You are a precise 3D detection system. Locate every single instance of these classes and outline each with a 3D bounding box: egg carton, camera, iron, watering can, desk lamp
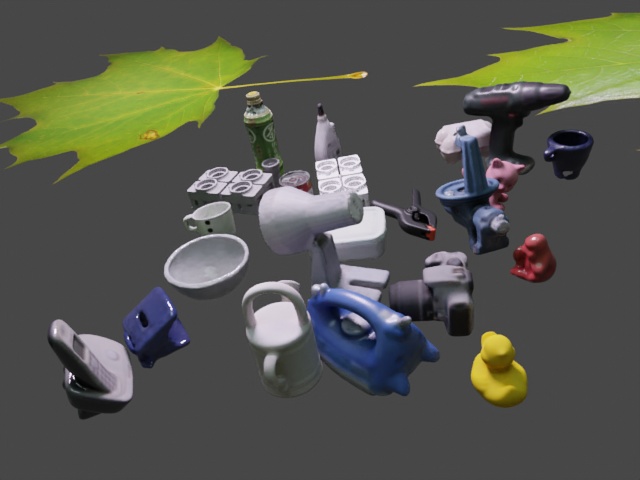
[{"bbox_3d":[0.359,-0.240,1.391,0.150,0.069,0.107,-11,35,0],"label":"egg carton"},{"bbox_3d":[0.185,0.082,0.961,0.136,0.101,0.143,-5,36,9],"label":"camera"},{"bbox_3d":[0.052,0.131,0.894,0.257,0.142,0.119,22,46,37],"label":"iron"},{"bbox_3d":[-0.062,0.135,0.873,0.101,0.194,0.172,-16,35,-6],"label":"watering can"},{"bbox_3d":[0.009,0.004,1.020,0.202,0.214,0.118,5,38,21],"label":"desk lamp"}]

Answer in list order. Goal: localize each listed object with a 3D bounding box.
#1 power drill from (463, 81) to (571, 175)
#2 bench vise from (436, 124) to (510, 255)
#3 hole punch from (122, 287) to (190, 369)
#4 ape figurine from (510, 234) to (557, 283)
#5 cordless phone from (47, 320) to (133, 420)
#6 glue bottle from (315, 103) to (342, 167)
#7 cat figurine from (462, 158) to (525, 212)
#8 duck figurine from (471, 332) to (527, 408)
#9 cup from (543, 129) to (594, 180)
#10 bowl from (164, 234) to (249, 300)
[{"bbox_3d":[0.432,-0.255,1.273,0.228,0.209,0.076,16,43,33],"label":"power drill"},{"bbox_3d":[0.303,-0.098,1.078,0.122,0.220,0.206,-27,38,-21],"label":"bench vise"},{"bbox_3d":[-0.294,0.151,1.003,0.101,0.091,0.108,-26,38,-21],"label":"hole punch"},{"bbox_3d":[0.372,0.028,0.994,0.076,0.092,0.078,-5,36,9],"label":"ape figurine"},{"bbox_3d":[-0.369,0.177,0.905,0.094,0.185,0.147,-20,36,-12],"label":"cordless phone"},{"bbox_3d":[0.014,-0.257,1.418,0.037,0.173,0.078,18,44,35],"label":"glue bottle"},{"bbox_3d":[0.355,-0.124,1.189,0.127,0.118,0.067,9,40,26],"label":"cat figurine"},{"bbox_3d":[0.257,0.179,0.820,0.077,0.086,0.104,-11,35,0],"label":"duck figurine"},{"bbox_3d":[0.525,-0.173,1.231,0.118,0.095,0.091,-25,38,-19],"label":"cup"},{"bbox_3d":[-0.213,0.064,1.116,0.167,0.075,0.167,-7,35,5],"label":"bowl"}]
